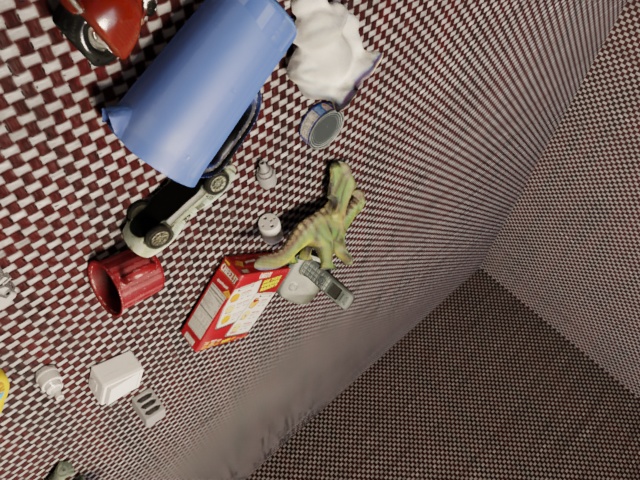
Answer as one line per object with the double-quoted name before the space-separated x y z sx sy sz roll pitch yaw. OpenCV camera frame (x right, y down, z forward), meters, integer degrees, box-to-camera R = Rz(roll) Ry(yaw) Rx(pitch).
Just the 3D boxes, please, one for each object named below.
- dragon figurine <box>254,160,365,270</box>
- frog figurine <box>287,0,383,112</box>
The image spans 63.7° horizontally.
"dragon figurine" 0.003 -0.056 1.113 0.411 0.122 0.242 -1 104 -65
"frog figurine" 0.001 -0.292 0.777 0.136 0.125 0.157 -42 120 10
